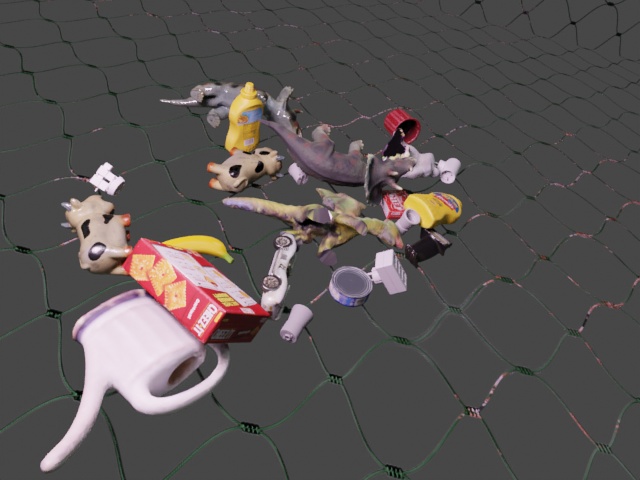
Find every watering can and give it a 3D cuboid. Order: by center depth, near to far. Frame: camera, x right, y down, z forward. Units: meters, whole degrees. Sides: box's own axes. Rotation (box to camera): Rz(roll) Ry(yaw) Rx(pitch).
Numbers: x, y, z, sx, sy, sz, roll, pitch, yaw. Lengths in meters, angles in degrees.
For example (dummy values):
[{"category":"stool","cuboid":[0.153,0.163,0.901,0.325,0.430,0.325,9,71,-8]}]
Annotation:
[{"category":"watering can","cuboid":[-0.293,0.186,0.781,0.226,0.102,0.350,37,27,22]}]

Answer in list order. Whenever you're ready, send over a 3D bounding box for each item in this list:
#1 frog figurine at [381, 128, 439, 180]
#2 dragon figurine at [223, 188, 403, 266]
[{"category":"frog figurine","cuboid":[0.252,-0.216,1.448,0.157,0.122,0.140,33,17,-38]},{"category":"dragon figurine","cuboid":[0.004,-0.060,1.201,0.411,0.120,0.246,22,24,6]}]
